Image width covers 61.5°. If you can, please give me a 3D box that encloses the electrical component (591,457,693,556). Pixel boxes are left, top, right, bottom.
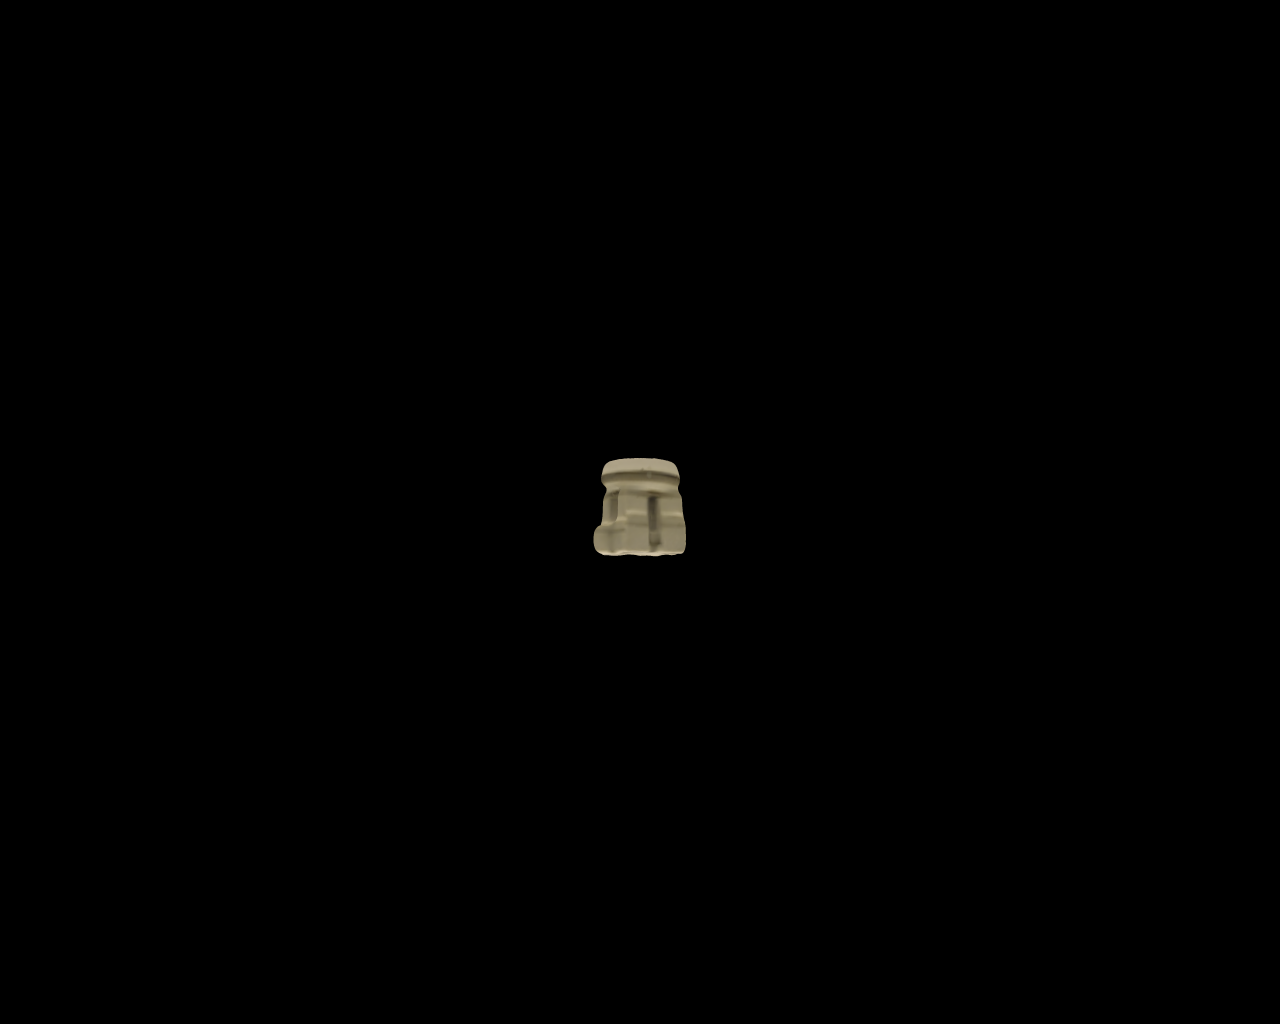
[{"bbox_3d":[0.001,-0.003,0.650,0.066,0.055,0.048,4,-7,-29],"label":"electrical component"}]
